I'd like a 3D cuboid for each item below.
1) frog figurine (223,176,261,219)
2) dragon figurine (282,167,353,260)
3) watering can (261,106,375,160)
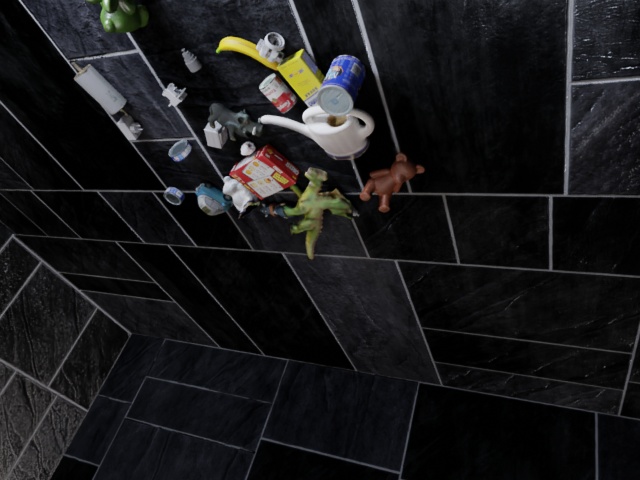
[{"bbox_3d":[-0.313,-0.185,2.031,0.161,0.124,0.135,56,158,12],"label":"frog figurine"},{"bbox_3d":[0.006,-0.096,1.908,0.242,0.125,0.402,-4,126,25],"label":"dragon figurine"},{"bbox_3d":[0.010,-0.334,1.568,0.347,0.106,0.221,2,157,26],"label":"watering can"}]
